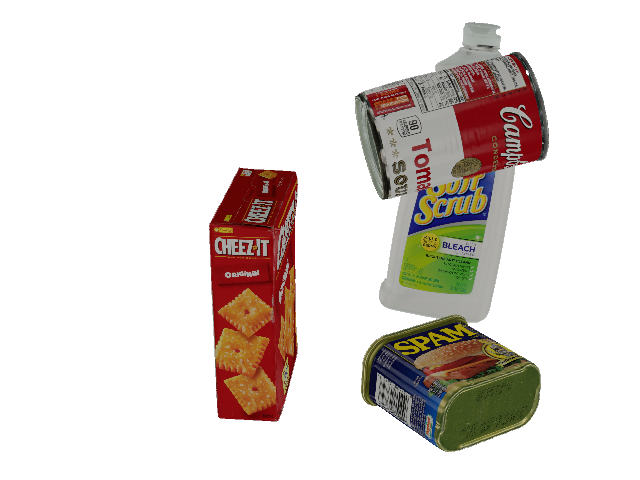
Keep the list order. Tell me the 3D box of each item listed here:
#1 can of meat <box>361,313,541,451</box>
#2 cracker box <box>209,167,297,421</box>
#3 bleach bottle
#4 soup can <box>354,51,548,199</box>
[{"bbox_3d":[0.094,0.102,0.764,0.101,0.057,0.084,-13,27,-34],"label":"can of meat"},{"bbox_3d":[-0.063,0.052,1.098,0.072,0.214,0.164,3,23,5],"label":"cracker box"},{"bbox_3d":[0.114,-0.060,0.916,0.103,0.251,0.068,9,18,13],"label":"bleach bottle"},{"bbox_3d":[0.078,-0.069,0.647,0.102,0.068,0.068,-15,1,-3],"label":"soup can"}]
